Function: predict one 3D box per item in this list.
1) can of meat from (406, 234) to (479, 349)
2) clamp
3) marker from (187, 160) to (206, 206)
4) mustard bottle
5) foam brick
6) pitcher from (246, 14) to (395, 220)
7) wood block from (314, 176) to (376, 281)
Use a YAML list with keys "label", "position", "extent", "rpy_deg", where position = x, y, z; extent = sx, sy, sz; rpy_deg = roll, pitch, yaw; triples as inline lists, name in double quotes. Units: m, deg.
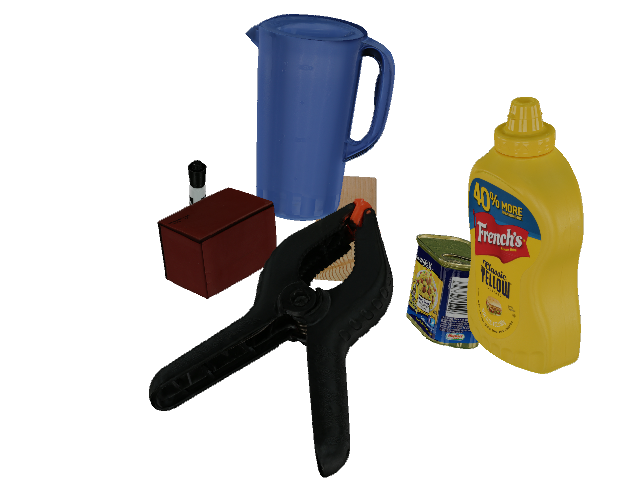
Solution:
- label: "can of meat"
  position: [0.124, 0.048, 1.030]
  extent: [0.057, 0.084, 0.102]
  rpy_deg: [5, 15, -15]
- label: "clamp"
  position: [-0.002, 0.051, 0.599]
  extent: [0.120, 0.171, 0.039]
  rpy_deg: [28, -25, 24]
- label: "marker"
  position: [-0.130, -0.035, 1.130]
  extent: [0.020, 0.121, 0.020]
  rpy_deg: [3, 43, -3]
- label: "mustard bottle"
  position: [0.143, -0.008, 0.752]
  extent: [0.058, 0.192, 0.096]
  rpy_deg: [-16, 29, -23]
- label: "foam brick"
  position: [-0.079, 0.000, 0.830]
  extent: [0.053, 0.051, 0.078]
  rpy_deg: [21, 38, 40]
- label: "pitcher"
  position: [-0.009, -0.151, 1.323]
  extent: [0.144, 0.243, 0.149]
  rpy_deg: [-9, 28, -29]
- label: "wood block"
  position: [0.039, -0.022, 1.647]
  extent: [0.091, 0.090, 0.206]
  rpy_deg: [4, 25, 1]
